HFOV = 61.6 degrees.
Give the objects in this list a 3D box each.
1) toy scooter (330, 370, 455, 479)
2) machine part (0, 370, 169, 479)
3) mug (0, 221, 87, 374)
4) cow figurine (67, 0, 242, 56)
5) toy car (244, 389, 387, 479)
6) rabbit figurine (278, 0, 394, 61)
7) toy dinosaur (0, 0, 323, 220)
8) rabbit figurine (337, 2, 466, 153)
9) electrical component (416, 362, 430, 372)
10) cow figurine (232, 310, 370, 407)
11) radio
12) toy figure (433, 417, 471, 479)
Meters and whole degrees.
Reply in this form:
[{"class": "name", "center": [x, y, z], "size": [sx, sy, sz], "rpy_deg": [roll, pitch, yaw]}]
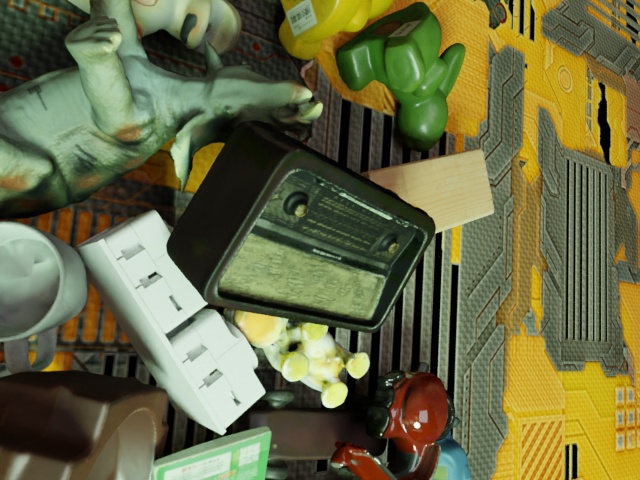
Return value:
[{"class": "toy scooter", "center": [0.075, 0.214, 0.577], "size": [0.135, 0.075, 0.184], "rpy_deg": [36, 59, -26]}, {"class": "machine part", "center": [-0.186, 0.196, 0.374], "size": [0.087, 0.201, 0.201], "rpy_deg": [11, 78, 2]}, {"class": "mug", "center": [-0.217, 0.045, 0.414], "size": [0.081, 0.107, 0.109], "rpy_deg": [-12, 86, -6]}, {"class": "cow figurine", "center": [-0.164, -0.230, 0.490], "size": [0.195, 0.085, 0.127], "rpy_deg": [25, 37, -17]}, {"class": "toy car", "center": [-0.002, 0.212, 0.591], "size": [0.202, 0.053, 0.089], "rpy_deg": [16, 72, -37]}, {"class": "rabbit figurine", "center": [0.035, -0.301, 0.620], "size": [0.173, 0.162, 0.122], "rpy_deg": [-23, 88, -52]}, {"class": "toy dinosaur", "center": [-0.208, -0.079, 0.421], "size": [0.405, 0.192, 0.131], "rpy_deg": [-23, 56, -10]}, {"class": "rabbit figurine", "center": [0.117, -0.202, 0.697], "size": [0.159, 0.121, 0.170], "rpy_deg": [-54, 134, -33]}, {"class": "electrical component", "center": [0.129, 0.200, 0.678], "size": [0.021, 0.063, 0.094], "rpy_deg": [37, 65, -27]}, {"class": "cow figurine", "center": [-0.033, 0.097, 0.543], "size": [0.167, 0.098, 0.068], "rpy_deg": [45, 75, -34]}, {"class": "radio", "center": [-0.001, -0.001, 0.463], "size": [0.229, 0.073, 0.131], "rpy_deg": [19, 104, -50]}, {"class": "toy figure", "center": [0.140, 0.313, 0.668], "size": [0.082, 0.089, 0.180], "rpy_deg": [13, 70, -29]}]
